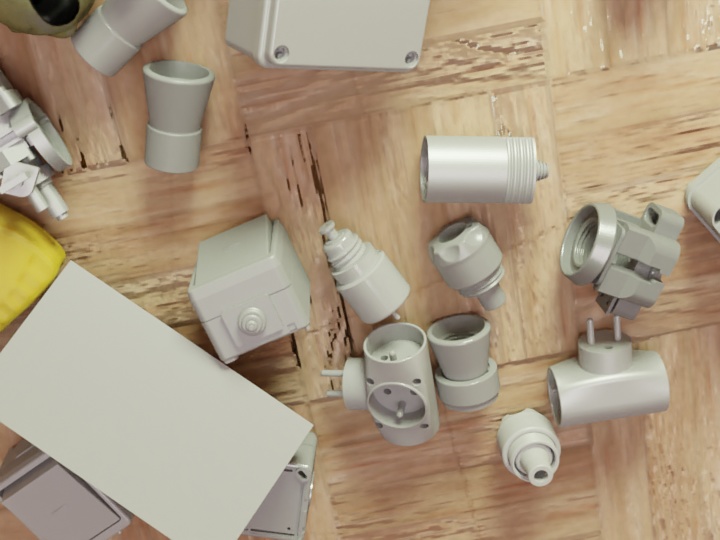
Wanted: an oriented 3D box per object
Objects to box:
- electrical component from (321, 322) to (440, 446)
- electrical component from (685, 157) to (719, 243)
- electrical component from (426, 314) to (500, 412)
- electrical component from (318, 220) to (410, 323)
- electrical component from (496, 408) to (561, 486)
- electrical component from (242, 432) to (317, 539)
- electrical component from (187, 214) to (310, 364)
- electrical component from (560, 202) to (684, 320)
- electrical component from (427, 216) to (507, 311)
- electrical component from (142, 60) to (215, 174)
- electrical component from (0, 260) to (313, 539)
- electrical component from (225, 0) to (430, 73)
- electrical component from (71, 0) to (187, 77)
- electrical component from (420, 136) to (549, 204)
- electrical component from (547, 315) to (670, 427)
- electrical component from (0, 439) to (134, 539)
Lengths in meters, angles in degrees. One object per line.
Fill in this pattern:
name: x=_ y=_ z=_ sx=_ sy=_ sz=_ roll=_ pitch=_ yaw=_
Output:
electrical component: x=0.012 y=0.080 z=0.748 sx=0.079 sy=0.044 sz=0.077 roll=-1 pitch=125 yaw=15
electrical component: x=0.282 y=-0.055 z=0.708 sx=0.113 sy=0.057 sz=0.078 roll=-42 pitch=109 yaw=12
electrical component: x=0.073 y=0.064 z=0.748 sx=0.045 sy=0.045 sz=0.055 roll=-12 pitch=113 yaw=1
electrical component: x=0.000 y=0.000 z=0.719 sx=0.040 sy=0.040 sz=0.078 roll=-34 pitch=110 yaw=10
electrical component: x=0.123 y=0.130 z=0.768 sx=0.043 sy=0.062 sz=0.043 roll=-1 pitch=112 yaw=-4
electrical component: x=-0.081 y=0.146 z=0.765 sx=0.096 sy=0.061 sz=0.061 roll=8 pitch=109 yaw=0
electrical component: x=-0.071 y=0.011 z=0.688 sx=0.062 sy=0.096 sz=0.061 roll=-23 pitch=109 yaw=6
electrical component: x=0.171 y=-0.011 z=0.718 sx=0.057 sy=0.058 sz=0.078 roll=18 pitch=109 yaw=-14
electrical component: x=0.077 y=-0.001 z=0.723 sx=0.043 sy=0.043 sz=0.062 roll=-31 pitch=113 yaw=8
electrical component: x=-0.116 y=-0.094 z=0.673 sx=0.044 sy=0.044 sz=0.065 roll=7 pitch=116 yaw=-7
electrical component: x=-0.138 y=0.094 z=0.695 sx=0.186 sy=0.060 sz=0.105 roll=34 pitch=77 yaw=2
electrical component: x=-0.014 y=-0.173 z=0.618 sx=0.109 sy=0.056 sz=0.108 roll=-5 pitch=116 yaw=-33
electrical component: x=-0.142 y=-0.149 z=0.649 sx=0.065 sy=0.044 sz=0.044 roll=-40 pitch=109 yaw=17
electrical component: x=0.082 y=-0.065 z=0.697 sx=0.081 sy=0.043 sz=0.043 roll=0 pitch=112 yaw=-4
electrical component: x=0.173 y=0.068 z=0.757 sx=0.077 sy=0.043 sz=0.079 roll=-9 pitch=112 yaw=-1
electrical component: x=-0.201 y=0.159 z=0.757 sx=0.062 sy=0.061 sz=0.096 roll=-34 pitch=110 yaw=10
